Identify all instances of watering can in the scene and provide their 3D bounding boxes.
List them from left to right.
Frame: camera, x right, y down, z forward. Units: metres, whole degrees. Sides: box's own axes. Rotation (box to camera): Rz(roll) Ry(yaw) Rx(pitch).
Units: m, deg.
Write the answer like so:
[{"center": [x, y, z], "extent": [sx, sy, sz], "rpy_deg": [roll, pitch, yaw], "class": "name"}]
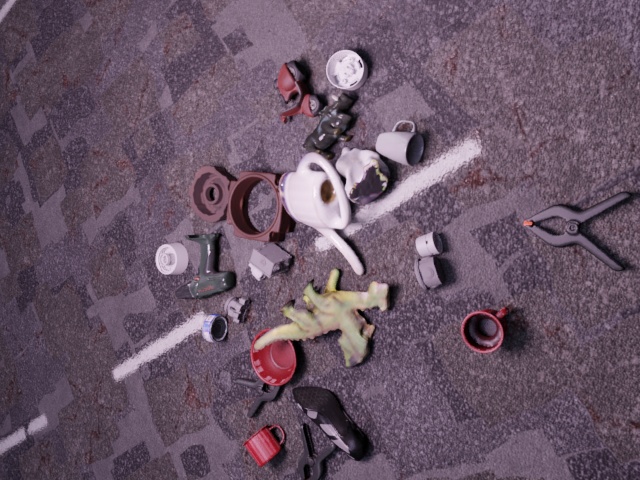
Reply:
[{"center": [0.004, -0.069, 1.373], "extent": [0.225, 0.105, 0.342], "rpy_deg": [10, 123, 50], "class": "watering can"}]

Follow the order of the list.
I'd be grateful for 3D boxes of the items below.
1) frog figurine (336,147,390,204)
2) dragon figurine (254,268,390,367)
[{"center": [0.106, -0.172, 1.350], "extent": [0.162, 0.122, 0.135], "rpy_deg": [-127, 49, -59], "class": "frog figurine"}, {"center": [0.025, 0.234, 1.369], "extent": [0.244, 0.122, 0.406], "rpy_deg": [47, 107, 13], "class": "dragon figurine"}]
